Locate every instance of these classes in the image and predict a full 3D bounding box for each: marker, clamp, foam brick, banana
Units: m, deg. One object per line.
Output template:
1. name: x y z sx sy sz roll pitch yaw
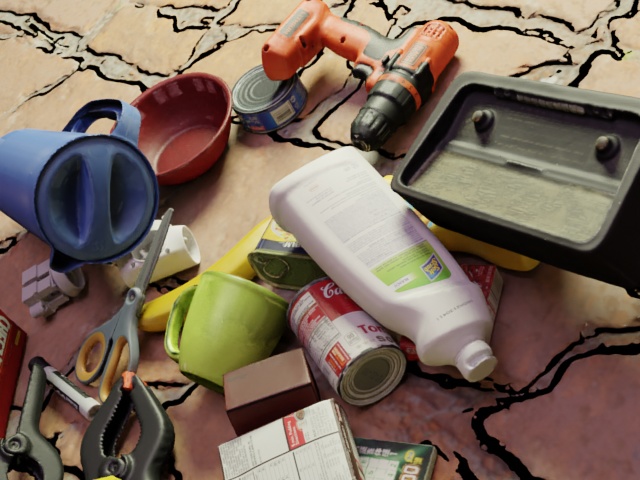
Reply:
1. marker: -0.259 0.148 1.076 0.121 0.020 0.020 27 69 41
2. clamp: -0.187 0.220 0.963 0.165 0.036 0.210 -19 50 13
3. foam brick: -0.040 0.139 0.930 0.078 0.051 0.053 -19 32 3
4. banana: -0.115 0.041 1.075 0.198 0.037 0.070 -30 46 2
5. clamp: -0.301 0.197 1.001 0.120 0.039 0.171 -10 55 -23

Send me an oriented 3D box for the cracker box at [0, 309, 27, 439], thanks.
1. cracker box: -0.428 0.168 1.114 0.214 0.072 0.164 -14 48 17

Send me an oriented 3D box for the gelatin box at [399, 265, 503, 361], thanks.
1. gelatin box: 0.115 0.064 0.935 0.073 0.030 0.089 -1 53 28

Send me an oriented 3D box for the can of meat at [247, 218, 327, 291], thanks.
1. can of meat: -0.007 0.001 1.037 0.102 0.057 0.084 6 54 32

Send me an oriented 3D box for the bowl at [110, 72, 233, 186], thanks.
1. bowl: -0.162 -0.116 1.221 0.162 0.055 0.162 -15 47 17

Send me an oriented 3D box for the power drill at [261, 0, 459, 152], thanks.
1. power drill: 0.032 -0.184 1.150 0.188 0.057 0.184 24 59 25

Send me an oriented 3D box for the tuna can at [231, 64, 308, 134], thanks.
1. tuna can: -0.060 -0.165 1.222 0.086 0.033 0.086 -15 47 17

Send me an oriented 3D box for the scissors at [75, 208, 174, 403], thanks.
1. scissors: -0.199 0.066 1.072 0.096 0.016 0.201 -3 71 40

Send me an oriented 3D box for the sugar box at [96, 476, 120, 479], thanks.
1. sugar box: -0.120 0.262 0.843 0.176 0.048 0.093 18 97 25

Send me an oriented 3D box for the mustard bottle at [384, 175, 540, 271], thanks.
1. mustard bottle: 0.124 -0.031 0.990 0.192 0.058 0.096 12 59 35

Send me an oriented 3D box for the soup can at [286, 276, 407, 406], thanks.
1. soup can: 0.022 0.088 0.938 0.068 0.068 0.102 -36 45 -3

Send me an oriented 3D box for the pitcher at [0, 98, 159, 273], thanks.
1. pitcher: -0.278 -0.069 1.163 0.149 0.145 0.243 -26 23 -27

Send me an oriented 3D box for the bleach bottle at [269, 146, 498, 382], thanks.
1. bleach bottle: 0.059 0.027 0.917 0.102 0.068 0.251 -31 54 -11

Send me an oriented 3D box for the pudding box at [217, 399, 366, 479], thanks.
1. pudding box: -0.023 0.191 0.876 0.113 0.039 0.090 -26 44 8
